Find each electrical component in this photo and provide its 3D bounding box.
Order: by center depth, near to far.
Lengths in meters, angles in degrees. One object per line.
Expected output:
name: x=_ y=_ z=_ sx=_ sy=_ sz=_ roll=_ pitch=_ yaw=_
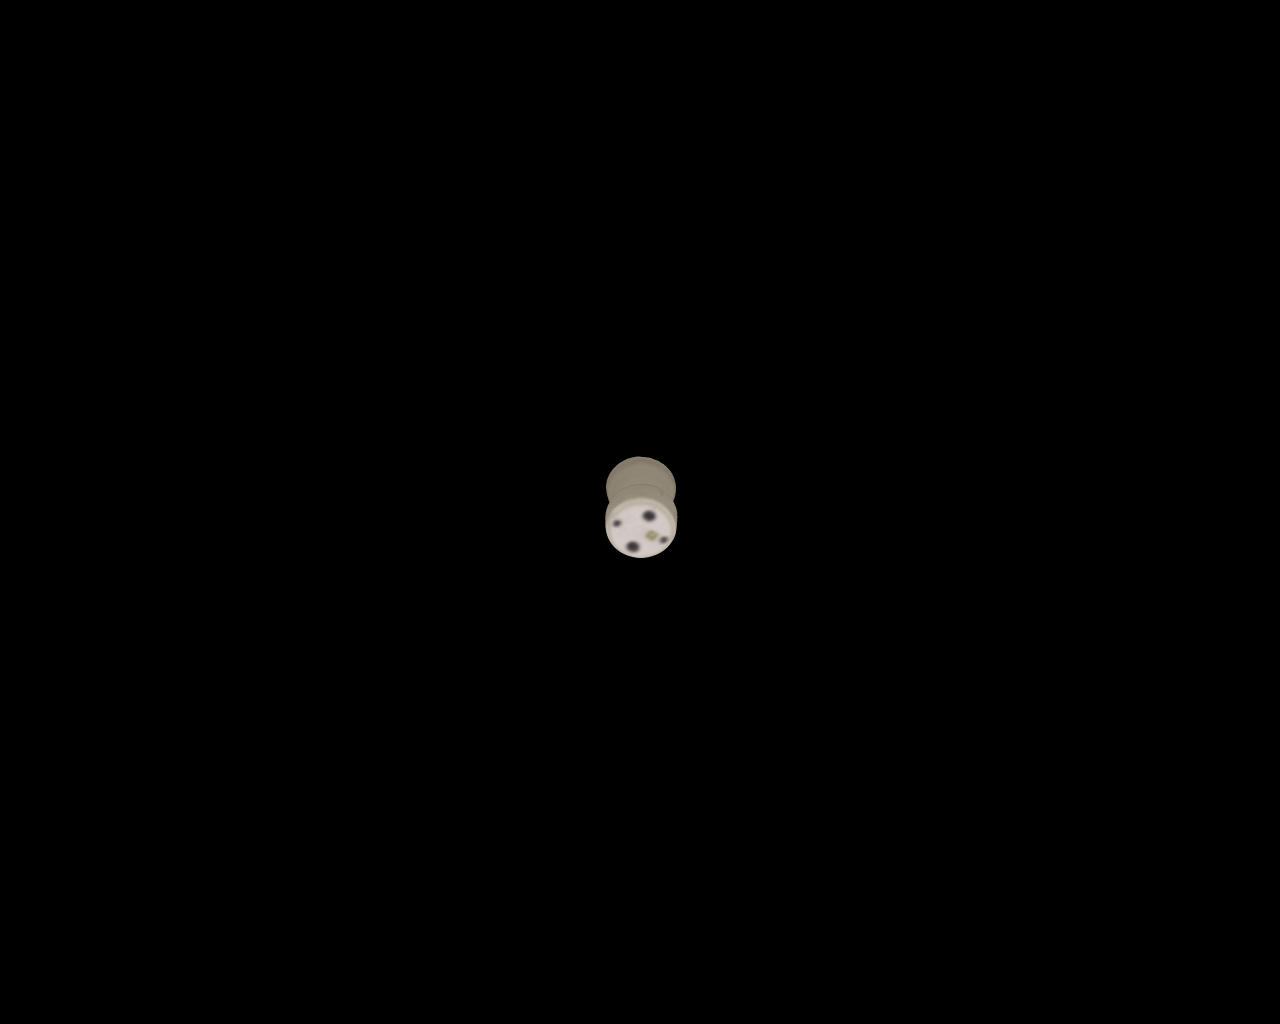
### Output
electrical component: x=0.001 y=-0.003 z=0.650 sx=0.045 sy=0.044 sz=0.055 roll=0 pitch=30 yaw=0
